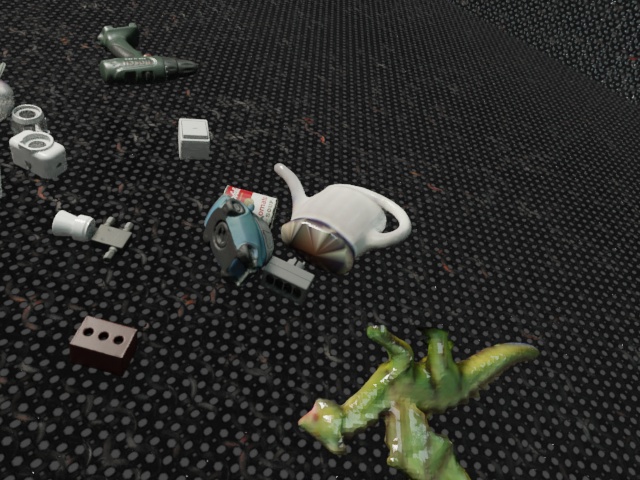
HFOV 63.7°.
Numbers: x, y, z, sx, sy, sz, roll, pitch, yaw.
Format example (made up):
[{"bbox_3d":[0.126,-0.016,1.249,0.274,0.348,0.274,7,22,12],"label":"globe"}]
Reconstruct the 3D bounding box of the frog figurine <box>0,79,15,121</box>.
[{"bbox_3d":[-0.672,-0.245,0.999,0.137,0.121,0.161,-1,74,26],"label":"frog figurine"}]

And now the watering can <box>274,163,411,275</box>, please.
[{"bbox_3d":[0.003,-0.051,1.019,0.350,0.101,0.228,22,43,24],"label":"watering can"}]

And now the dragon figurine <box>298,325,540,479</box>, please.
[{"bbox_3d":[0.173,0.256,0.776,0.410,0.119,0.248,6,61,-9],"label":"dragon figurine"}]
